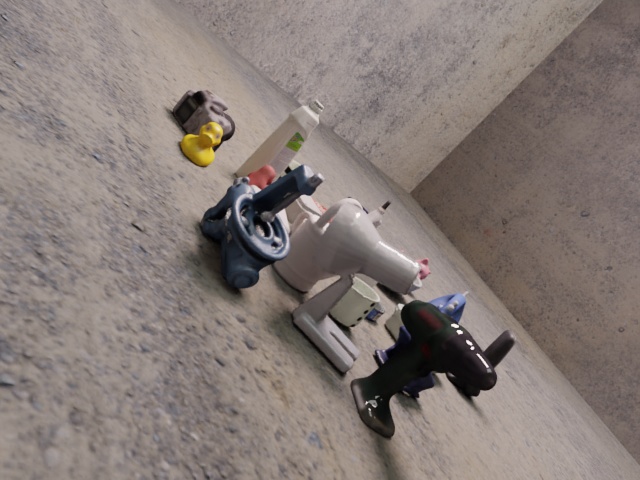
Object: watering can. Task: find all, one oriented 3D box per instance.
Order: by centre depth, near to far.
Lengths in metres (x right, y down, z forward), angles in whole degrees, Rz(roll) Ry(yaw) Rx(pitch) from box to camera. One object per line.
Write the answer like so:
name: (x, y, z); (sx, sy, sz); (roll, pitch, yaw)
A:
watering can: (0.011, 0.004, 1.079); (0.172, 0.194, 0.101); (49, 15, 16)

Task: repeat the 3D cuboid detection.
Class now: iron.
iron: (0.330, 0.196, 1.519); (0.118, 0.141, 0.259); (48, 15, 12)

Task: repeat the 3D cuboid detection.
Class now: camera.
camera: (-0.247, -0.277, 1.337); (0.143, 0.100, 0.137); (52, 16, 27)

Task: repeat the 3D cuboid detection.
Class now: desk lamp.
desk lamp: (0.051, 0.072, 0.963); (0.203, 0.213, 0.118); (46, 15, 6)

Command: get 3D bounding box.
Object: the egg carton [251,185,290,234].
egg carton: (-0.115, -0.041, 1.108); (0.107, 0.069, 0.150); (37, 16, -26)

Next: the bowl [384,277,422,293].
bowl: (0.198, 0.091, 1.579); (0.168, 0.074, 0.167); (41, 15, -13)

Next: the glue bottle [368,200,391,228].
glue bottle: (0.135, -0.046, 1.592); (0.078, 0.173, 0.037); (25, 24, -53)

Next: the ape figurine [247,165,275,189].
ape figurine: (-0.132, -0.122, 1.242); (0.076, 0.092, 0.077); (26, 23, -51)

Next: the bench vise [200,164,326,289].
bench vise: (-0.097, -0.058, 0.907); (0.122, 0.219, 0.207); (23, 26, -55)

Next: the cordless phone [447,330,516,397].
cordless phone: (0.394, 0.275, 1.389); (0.094, 0.185, 0.147); (40, 15, -16)

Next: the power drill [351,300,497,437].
power drill: (0.151, 0.202, 0.888); (0.076, 0.208, 0.229); (37, 16, -27)

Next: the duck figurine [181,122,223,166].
duck figurine: (-0.239, -0.211, 1.207); (0.078, 0.086, 0.104); (40, 15, -15)

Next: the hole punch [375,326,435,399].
hole punch: (0.175, 0.232, 1.100); (0.101, 0.091, 0.108); (32, 19, -40)

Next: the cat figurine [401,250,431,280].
cat figurine: (0.268, 0.084, 1.703); (0.128, 0.117, 0.067); (42, 15, -11)

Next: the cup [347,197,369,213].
cup: (0.085, -0.064, 1.660); (0.092, 0.095, 0.117); (28, 22, -48)
